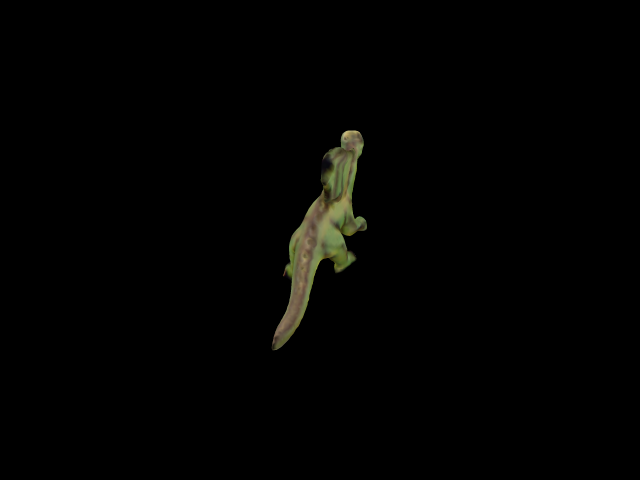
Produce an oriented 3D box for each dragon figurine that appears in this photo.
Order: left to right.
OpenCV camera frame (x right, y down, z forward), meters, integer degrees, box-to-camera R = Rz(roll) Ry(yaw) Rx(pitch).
[{"bbox_3d":[0.003,-0.043,0.850,0.122,0.237,0.420,11,44,12],"label":"dragon figurine"}]
